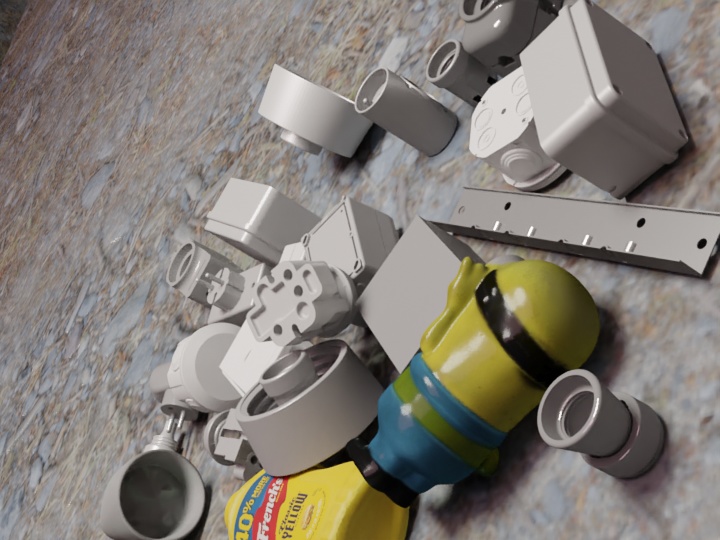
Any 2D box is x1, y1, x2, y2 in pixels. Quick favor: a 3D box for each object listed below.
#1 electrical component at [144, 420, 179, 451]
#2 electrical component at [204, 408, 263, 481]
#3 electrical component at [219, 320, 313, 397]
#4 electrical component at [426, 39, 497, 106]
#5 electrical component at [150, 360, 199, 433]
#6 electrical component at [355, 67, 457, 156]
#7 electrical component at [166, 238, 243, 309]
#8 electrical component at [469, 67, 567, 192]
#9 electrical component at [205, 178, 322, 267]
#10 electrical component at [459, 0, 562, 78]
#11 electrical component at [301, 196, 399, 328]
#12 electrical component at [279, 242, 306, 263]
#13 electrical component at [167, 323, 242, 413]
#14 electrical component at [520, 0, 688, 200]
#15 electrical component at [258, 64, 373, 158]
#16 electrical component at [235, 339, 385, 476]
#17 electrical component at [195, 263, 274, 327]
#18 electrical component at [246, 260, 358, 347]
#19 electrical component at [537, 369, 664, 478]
[{"bbox_3d":[-0.192,0.176,1.042,0.035,0.035,0.061,-21,45,50],"label":"electrical component"},{"bbox_3d":[-0.101,0.144,0.913,0.055,0.048,0.066,-1,64,49],"label":"electrical component"},{"bbox_3d":[-0.070,0.084,0.899,0.061,0.061,0.096,-60,29,2],"label":"electrical component"},{"bbox_3d":[0.084,-0.161,0.883,0.040,0.046,0.040,-39,36,35],"label":"electrical component"},{"bbox_3d":[-0.170,0.120,1.041,0.077,0.044,0.079,-22,45,44],"label":"electrical component"},{"bbox_3d":[0.033,-0.140,0.913,0.044,0.077,0.079,-55,29,12],"label":"electrical component"},{"bbox_3d":[-0.165,0.004,1.127,0.050,0.056,0.089,-61,29,1],"label":"electrical component"},{"bbox_3d":[0.120,-0.101,0.767,0.080,0.051,0.080,-39,36,35],"label":"electrical component"},{"bbox_3d":[-0.091,-0.041,1.026,0.057,0.078,0.113,-61,28,-6],"label":"electrical component"},{"bbox_3d":[0.119,-0.207,0.854,0.054,0.059,0.095,-19,49,51],"label":"electrical component"},{"bbox_3d":[0.000,0.000,0.869,0.062,0.061,0.096,-44,41,31],"label":"electrical component"},{"bbox_3d":[-0.058,0.017,0.952,0.077,0.047,0.065,-11,55,53],"label":"electrical component"},{"bbox_3d":[-0.131,0.090,0.974,0.051,0.080,0.080,-20,48,57],"label":"electrical component"},{"bbox_3d":[0.156,-0.112,0.692,0.057,0.078,0.113,-43,34,34],"label":"electrical component"},{"bbox_3d":[-0.044,-0.143,1.016,0.060,0.108,0.108,-64,28,9],"label":"electrical component"},{"bbox_3d":[-0.042,0.095,0.799,0.108,0.060,0.108,-30,14,9],"label":"electrical component"},{"bbox_3d":[-0.119,0.022,1.016,0.083,0.076,0.047,-22,47,49],"label":"electrical component"},{"bbox_3d":[-0.039,0.024,0.810,0.078,0.057,0.058,-39,69,32],"label":"electrical component"},{"bbox_3d":[0.131,0.084,0.582,0.045,0.055,0.045,-39,36,35],"label":"electrical component"}]
